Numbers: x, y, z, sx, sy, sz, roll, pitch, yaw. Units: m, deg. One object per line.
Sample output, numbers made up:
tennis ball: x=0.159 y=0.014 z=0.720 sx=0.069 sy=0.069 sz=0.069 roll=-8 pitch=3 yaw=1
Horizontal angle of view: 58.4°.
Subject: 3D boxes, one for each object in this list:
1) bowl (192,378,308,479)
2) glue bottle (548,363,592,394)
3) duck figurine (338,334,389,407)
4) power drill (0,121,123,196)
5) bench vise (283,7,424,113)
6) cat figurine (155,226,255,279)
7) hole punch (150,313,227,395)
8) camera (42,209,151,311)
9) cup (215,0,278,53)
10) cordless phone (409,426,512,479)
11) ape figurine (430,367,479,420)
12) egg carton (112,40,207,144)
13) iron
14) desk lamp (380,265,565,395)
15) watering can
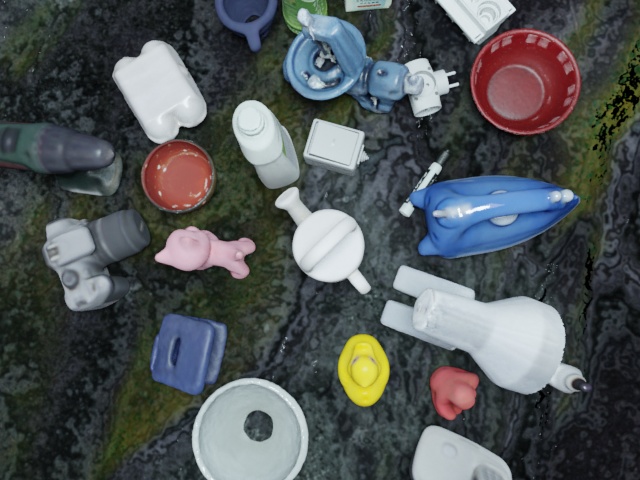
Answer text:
bowl: x=-0.097 y=0.283 z=0.840 sx=0.167 sy=0.075 sz=0.167 roll=0 pitch=86 yaw=3
glue bottle: x=0.327 y=0.185 z=0.779 sx=0.078 sy=0.173 sz=0.037 roll=21 pitch=87 yaw=4
duck figurine: x=0.064 y=0.193 z=0.834 sx=0.077 sy=0.086 sz=0.105 roll=-2 pitch=86 yaw=3
power drill: x=-0.367 y=-0.117 z=0.814 sx=0.229 sy=0.208 sz=0.076 roll=7 pitch=86 yaw=3
bench vise: x=0.044 y=-0.262 z=0.801 sx=0.207 sy=0.220 sz=0.121 roll=-2 pitch=86 yaw=3
cat figurine: x=-0.168 y=0.017 z=0.841 sx=0.127 sy=0.118 sz=0.067 roll=8 pitch=86 yaw=3
hole punch: x=-0.199 y=0.167 z=0.845 sx=0.101 sy=0.091 sz=0.109 roll=10 pitch=86 yaw=4
camera: x=-0.326 y=0.020 z=0.856 sx=0.137 sy=0.101 sz=0.143 roll=-22 pitch=85 yaw=1
cup: x=-0.103 y=-0.332 z=0.875 sx=0.091 sy=0.095 sz=0.118 roll=-13 pitch=85 yaw=2
cordless phone: x=0.197 y=0.333 z=0.768 sx=0.147 sy=0.185 sz=0.094 roll=24 pitch=87 yaw=4
ape figurine: x=0.197 y=0.220 z=0.823 sx=0.078 sy=0.092 sz=0.076 roll=-34 pitch=85 yaw=0
egg carton: x=-0.246 y=-0.230 z=0.887 sx=0.107 sy=0.069 sz=0.150 roll=-33 pitch=85 yaw=0
iron: x=0.265 y=-0.047 z=0.814 sx=0.258 sy=0.141 sz=0.119 roll=-10 pitch=85 yaw=2
desk lamp: x=0.194 y=0.113 z=0.770 sx=0.203 sy=0.213 sz=0.118 roll=19 pitch=87 yaw=4
watering can: x=0.006 y=0.004 z=0.796 sx=0.173 sy=0.194 sz=0.101 roll=27 pitch=88 yaw=4
